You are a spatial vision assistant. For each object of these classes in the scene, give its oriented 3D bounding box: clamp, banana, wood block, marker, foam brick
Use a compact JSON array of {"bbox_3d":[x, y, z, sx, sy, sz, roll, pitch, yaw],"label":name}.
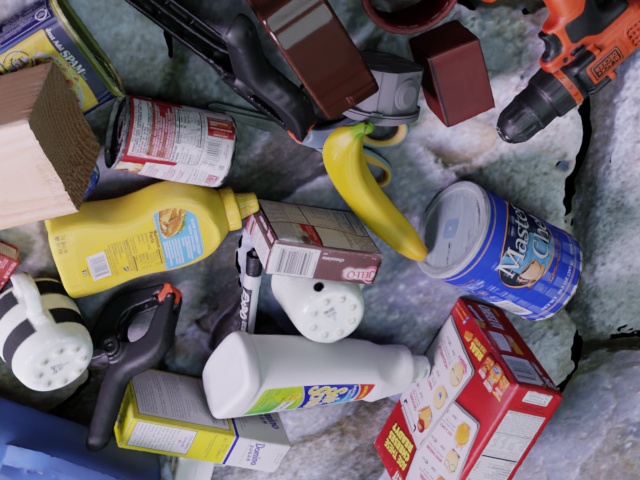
[{"bbox_3d":[-0.059,-0.142,0.893,0.209,0.165,0.036,39,84,-42],"label":"clamp"},{"bbox_3d":[0.046,-0.046,1.010,0.037,0.070,0.197,-48,139,-14],"label":"banana"},{"bbox_3d":[-0.293,-0.060,0.846,0.206,0.091,0.090,-12,128,13],"label":"wood block"},{"bbox_3d":[-0.193,0.116,1.024,0.171,0.120,0.039,-39,163,5],"label":"clamp"},{"bbox_3d":[-0.071,0.062,1.081,0.020,0.020,0.121,-1,120,-19],"label":"marker"},{"bbox_3d":[0.123,-0.156,0.996,0.051,0.053,0.078,-24,126,-4],"label":"foam brick"}]

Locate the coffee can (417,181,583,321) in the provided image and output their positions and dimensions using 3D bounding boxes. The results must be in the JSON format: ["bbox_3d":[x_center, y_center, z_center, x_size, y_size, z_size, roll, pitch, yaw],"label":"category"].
[{"bbox_3d":[0.183,0.013,1.088,0.140,0.103,0.103,24,110,-30],"label":"coffee can"}]

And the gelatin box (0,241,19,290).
[{"bbox_3d":[-0.327,0.033,0.969,0.073,0.030,0.089,28,108,-31],"label":"gelatin box"}]

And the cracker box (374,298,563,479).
[{"bbox_3d":[0.156,0.197,1.154,0.072,0.164,0.214,16,114,-25],"label":"cracker box"}]

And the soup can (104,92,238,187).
[{"bbox_3d":[-0.131,-0.087,0.940,0.102,0.068,0.069,9,117,-24],"label":"soup can"}]

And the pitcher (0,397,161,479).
[{"bbox_3d":[-0.282,0.225,1.038,0.242,0.145,0.149,29,110,-28],"label":"pitcher"}]

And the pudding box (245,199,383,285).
[{"bbox_3d":[-0.007,0.001,1.024,0.113,0.090,0.039,9,115,-23],"label":"pudding box"}]

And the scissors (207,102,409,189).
[{"bbox_3d":[0.002,-0.111,1.000,0.201,0.016,0.096,30,113,-31],"label":"scissors"}]

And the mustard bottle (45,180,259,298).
[{"bbox_3d":[-0.150,-0.010,0.985,0.191,0.058,0.096,-16,138,-10],"label":"mustard bottle"}]

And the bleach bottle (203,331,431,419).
[{"bbox_3d":[0.011,0.136,1.107,0.250,0.068,0.103,1,149,-31],"label":"bleach bottle"}]

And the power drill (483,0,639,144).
[{"bbox_3d":[0.206,-0.200,0.996,0.184,0.057,0.187,-43,127,5],"label":"power drill"}]

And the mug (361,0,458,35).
[{"bbox_3d":[0.076,-0.238,0.911,0.117,0.081,0.093,-27,125,-1],"label":"mug"}]

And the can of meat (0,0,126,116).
[{"bbox_3d":[-0.224,-0.142,0.882,0.084,0.057,0.102,-31,124,4],"label":"can of meat"}]

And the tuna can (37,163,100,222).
[{"bbox_3d":[-0.233,-0.054,0.914,0.086,0.086,0.033,-25,127,-3],"label":"tuna can"}]

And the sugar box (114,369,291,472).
[{"bbox_3d":[-0.124,0.183,1.092,0.176,0.093,0.048,19,113,-27],"label":"sugar box"}]
